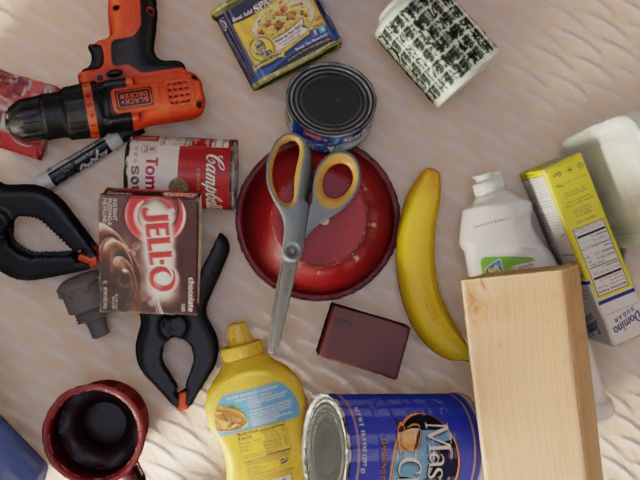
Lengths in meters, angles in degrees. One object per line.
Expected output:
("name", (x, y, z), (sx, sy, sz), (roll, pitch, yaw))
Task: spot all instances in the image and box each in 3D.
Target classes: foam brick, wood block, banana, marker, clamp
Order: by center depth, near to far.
("wood block", (0.189, 0.130, 0.939), (0.091, 0.090, 0.206), (-7, 90, 23))
("clamp", (-0.306, -0.028, 1.008), (0.210, 0.036, 0.165), (15, 105, -3))
("foam brick", (0.041, 0.095, 1.020), (0.078, 0.051, 0.053), (18, 89, -2))
("clamp", (-0.130, 0.074, 1.023), (0.120, 0.039, 0.171), (-15, 93, 3))
("banana", (0.107, 0.033, 1.024), (0.070, 0.037, 0.198), (-16, 86, 14))
("marker", (-0.220, -0.083, 1.028), (0.121, 0.020, 0.020), (-32, 91, -1))

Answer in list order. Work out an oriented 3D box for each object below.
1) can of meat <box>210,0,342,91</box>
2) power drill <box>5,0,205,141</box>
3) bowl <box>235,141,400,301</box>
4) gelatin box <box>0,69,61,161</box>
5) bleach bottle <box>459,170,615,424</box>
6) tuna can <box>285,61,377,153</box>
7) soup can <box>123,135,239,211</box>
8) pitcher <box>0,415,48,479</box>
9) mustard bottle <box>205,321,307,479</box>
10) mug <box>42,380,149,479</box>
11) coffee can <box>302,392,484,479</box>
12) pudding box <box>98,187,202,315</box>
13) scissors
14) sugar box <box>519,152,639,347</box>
("can of meat", (-0.039, -0.200, 1.014), (0.102, 0.057, 0.084), (-28, 93, -2))
("power drill", (-0.211, -0.188, 0.995), (0.184, 0.057, 0.187), (-9, 88, -12))
("bowl", (-0.001, -0.020, 1.016), (0.162, 0.055, 0.162), (0, 91, -2))
("gelatin box", (-0.299, -0.124, 1.020), (0.089, 0.030, 0.073), (18, 90, -1))
("bleach bottle", (0.199, 0.055, 1.016), (0.102, 0.068, 0.251), (-15, 89, 9))
("tuna can", (0.010, -0.125, 1.009), (0.086, 0.034, 0.086), (2, 61, -3))
("soup can", (-0.129, -0.063, 1.006), (0.102, 0.068, 0.068), (3, 90, -1))
("pitcher", (-0.364, 0.163, 0.968), (0.243, 0.149, 0.145), (44, 83, -5))
("mustard bottle", (-0.057, 0.172, 1.014), (0.096, 0.058, 0.191), (-14, 91, -3))
("mug", (-0.198, 0.185, 0.999), (0.093, 0.081, 0.117), (-37, 91, -1))
("coffee can", (0.067, 0.191, 0.974), (0.140, 0.103, 0.103), (3, 90, -23))
("pudding box", (-0.154, 0.010, 0.973), (0.090, 0.039, 0.113), (2, 106, 1))
("scissors", (-0.006, 0.001, 0.979), (0.096, 0.016, 0.202), (-4, 91, -1))
("sugar box", (0.248, 0.009, 1.004), (0.048, 0.093, 0.176), (-24, 92, -2))
